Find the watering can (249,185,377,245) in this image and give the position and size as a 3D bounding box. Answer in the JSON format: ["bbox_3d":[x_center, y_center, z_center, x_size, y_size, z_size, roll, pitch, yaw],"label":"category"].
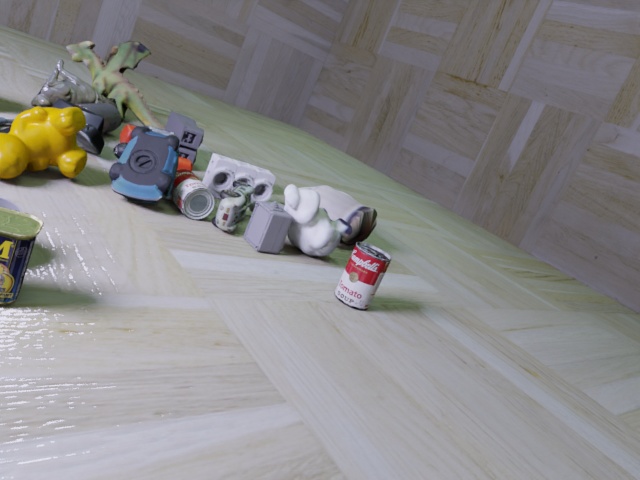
[{"bbox_3d":[0.004,-0.063,1.256,0.226,0.102,0.351,30,27,24],"label":"watering can"}]

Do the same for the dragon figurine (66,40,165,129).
[{"bbox_3d":[-0.593,-0.486,1.559,0.411,0.241,0.123,23,8,7],"label":"dragon figurine"}]

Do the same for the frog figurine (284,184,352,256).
[{"bbox_3d":[-0.027,-0.036,1.035,0.139,0.122,0.158,53,13,29],"label":"frog figurine"}]
